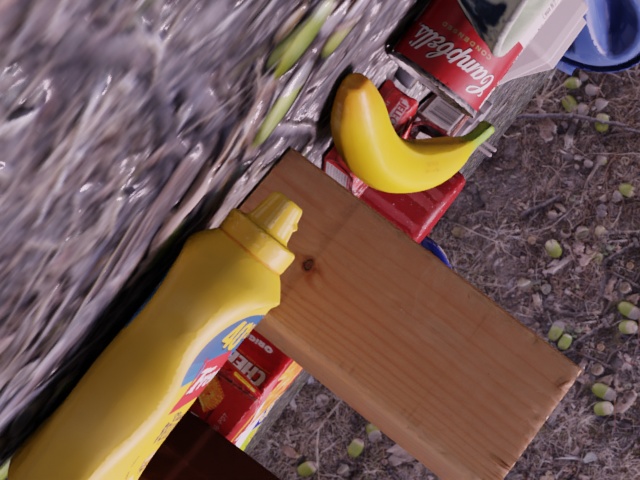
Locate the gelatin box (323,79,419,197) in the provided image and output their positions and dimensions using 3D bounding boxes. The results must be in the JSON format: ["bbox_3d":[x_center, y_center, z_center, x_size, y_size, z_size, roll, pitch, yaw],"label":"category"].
[{"bbox_3d":[0.035,-0.066,0.765,0.073,0.030,0.089,-50,174,-11],"label":"gelatin box"}]

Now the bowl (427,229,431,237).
[{"bbox_3d":[0.052,0.005,1.046,0.162,0.055,0.162,-59,-171,15],"label":"bowl"}]

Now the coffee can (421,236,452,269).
[{"bbox_3d":[0.071,0.056,0.901,0.103,0.102,0.140,-53,-170,12],"label":"coffee can"}]

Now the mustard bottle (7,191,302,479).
[{"bbox_3d":[-0.075,0.054,0.545,0.191,0.058,0.096,-52,173,-1],"label":"mustard bottle"}]

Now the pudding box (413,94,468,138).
[{"bbox_3d":[0.109,-0.106,1.018,0.113,0.039,0.090,-44,171,-47],"label":"pudding box"}]

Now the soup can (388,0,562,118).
[{"bbox_3d":[0.099,-0.136,0.661,0.102,0.068,0.068,-53,173,7],"label":"soup can"}]

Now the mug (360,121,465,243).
[{"bbox_3d":[0.069,-0.049,0.861,0.117,0.081,0.093,-48,172,-30],"label":"mug"}]

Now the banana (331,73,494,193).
[{"bbox_3d":[0.050,-0.063,0.689,0.197,0.037,0.070,3,117,-60],"label":"banana"}]

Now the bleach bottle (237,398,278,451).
[{"bbox_3d":[-0.058,0.135,1.086,0.250,0.068,0.102,-53,175,-14],"label":"bleach bottle"}]

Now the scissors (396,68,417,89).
[{"bbox_3d":[0.123,-0.188,0.757,0.201,0.016,0.096,-50,177,-12],"label":"scissors"}]

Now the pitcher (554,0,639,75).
[{"bbox_3d":[0.286,-0.271,0.978,0.149,0.145,0.242,-1,-136,51],"label":"pitcher"}]

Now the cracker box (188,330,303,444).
[{"bbox_3d":[-0.065,0.102,0.784,0.164,0.072,0.213,-54,175,29],"label":"cracker box"}]

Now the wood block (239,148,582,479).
[{"bbox_3d":[0.036,0.051,0.630,0.090,0.206,0.090,-50,173,-11],"label":"wood block"}]
